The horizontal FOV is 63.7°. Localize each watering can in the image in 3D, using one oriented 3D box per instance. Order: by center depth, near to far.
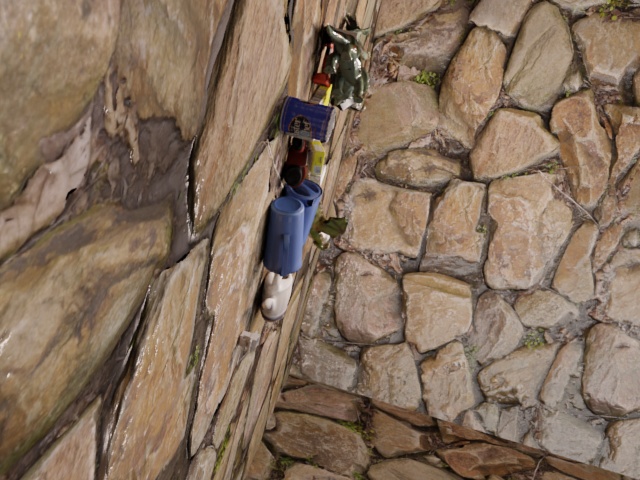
[{"bbox_3d":[-0.168,0.206,1.871,0.355,0.104,0.219,-68,172,-59],"label":"watering can"}]

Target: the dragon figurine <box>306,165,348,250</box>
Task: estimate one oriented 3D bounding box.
[{"bbox_3d":[0.007,-0.108,2.146,0.125,0.243,0.400,-62,169,-46],"label":"dragon figurine"}]

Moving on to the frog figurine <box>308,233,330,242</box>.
[{"bbox_3d":[-0.028,-0.056,2.329,0.126,0.159,0.134,-71,174,-45],"label":"frog figurine"}]
